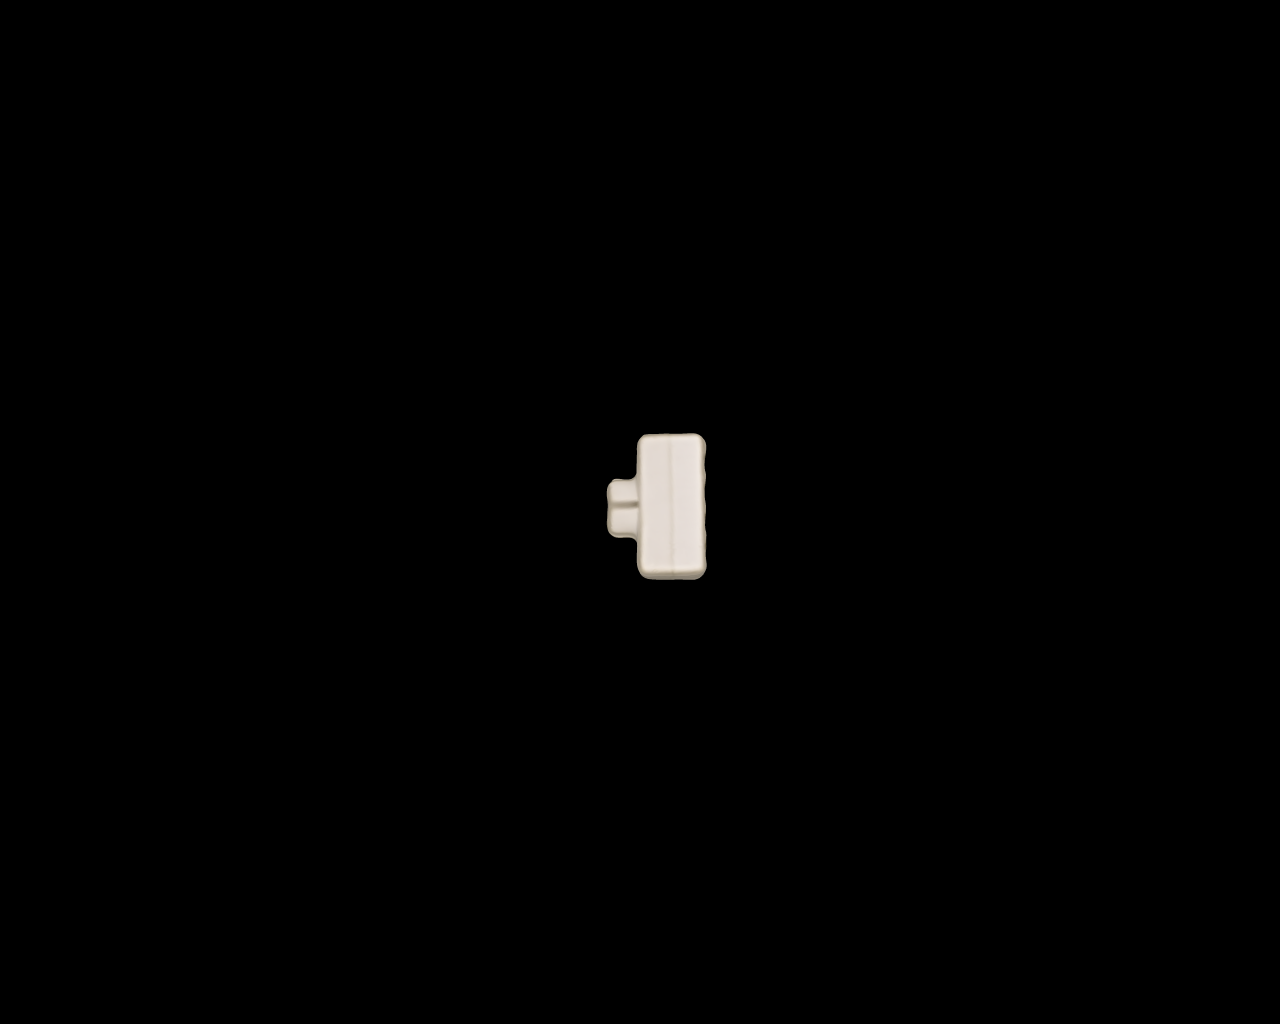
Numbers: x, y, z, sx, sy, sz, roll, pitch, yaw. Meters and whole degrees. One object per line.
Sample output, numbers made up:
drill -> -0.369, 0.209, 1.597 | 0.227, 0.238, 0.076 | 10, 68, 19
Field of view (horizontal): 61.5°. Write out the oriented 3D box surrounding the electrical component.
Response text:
electrical component -> 0.001, -0.003, 0.650 | 0.076, 0.083, 0.047 | 0, -7, 0
